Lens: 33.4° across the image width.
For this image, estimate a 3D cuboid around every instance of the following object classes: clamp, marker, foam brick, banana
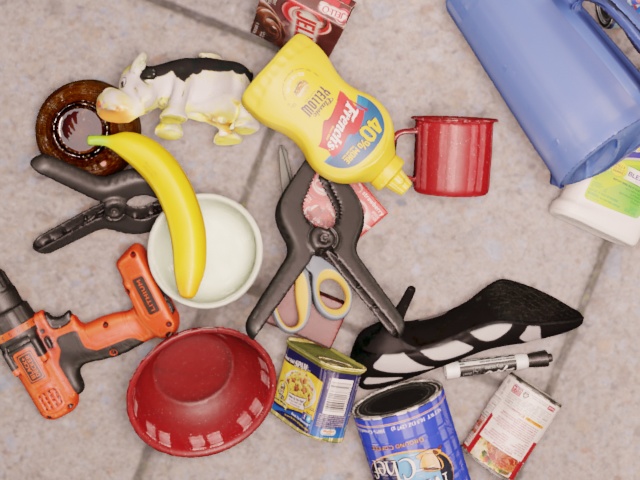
[{"bbox_3d":[-0.008,0.008,1.102,0.164,0.036,0.210,-6,75,-16],"label":"clamp"},{"bbox_3d":[0.199,0.138,1.189,0.121,0.020,0.020,-7,94,-2],"label":"marker"},{"bbox_3d":[-0.228,-0.032,1.136,0.171,0.039,0.120,6,131,-20],"label":"clamp"},{"bbox_3d":[-0.015,0.078,1.159,0.078,0.053,0.051,23,93,-5],"label":"foam brick"},{"bbox_3d":[-0.160,-0.037,1.095,0.069,0.037,0.198,-32,85,-1],"label":"banana"}]

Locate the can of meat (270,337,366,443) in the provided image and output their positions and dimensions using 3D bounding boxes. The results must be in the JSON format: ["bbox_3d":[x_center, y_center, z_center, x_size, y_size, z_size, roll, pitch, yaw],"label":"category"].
[{"bbox_3d":[-0.005,0.160,1.141,0.057,0.102,0.084,11,97,-34],"label":"can of meat"}]

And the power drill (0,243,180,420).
[{"bbox_3d":[-0.260,0.078,1.148,0.187,0.057,0.184,-27,98,3],"label":"power drill"}]

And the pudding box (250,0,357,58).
[{"bbox_3d":[-0.019,-0.231,1.107,0.090,0.114,0.039,28,75,-4],"label":"pudding box"}]

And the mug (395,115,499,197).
[{"bbox_3d":[0.130,-0.090,1.135,0.117,0.093,0.081,0,99,-10],"label":"mug"}]

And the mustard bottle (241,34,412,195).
[{"bbox_3d":[0.018,-0.115,1.096,0.191,0.058,0.096,42,82,-4],"label":"mustard bottle"}]

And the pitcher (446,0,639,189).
[{"bbox_3d":[0.240,-0.187,1.082,0.149,0.145,0.243,-34,75,5],"label":"pitcher"}]

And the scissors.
[{"bbox_3d":[-0.007,0.001,1.133,0.096,0.016,0.202,8,78,-9],"label":"scissors"}]

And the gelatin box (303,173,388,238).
[{"bbox_3d":[0.018,-0.039,1.164,0.073,0.030,0.089,-40,95,1],"label":"gelatin box"}]

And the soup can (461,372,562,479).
[{"bbox_3d":[0.209,0.204,1.169,0.068,0.068,0.102,33,91,-4],"label":"soup can"}]

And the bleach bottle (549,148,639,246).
[{"bbox_3d":[0.346,-0.125,1.157,0.102,0.068,0.251,24,90,-3],"label":"bleach bottle"}]

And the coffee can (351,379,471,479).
[{"bbox_3d":[0.102,0.233,1.146,0.103,0.103,0.140,-18,97,-1],"label":"coffee can"}]

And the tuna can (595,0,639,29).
[{"bbox_3d":[0.319,-0.267,1.133,0.033,0.086,0.086,-4,94,-1],"label":"tuna can"}]

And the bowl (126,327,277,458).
[{"bbox_3d":[-0.130,0.152,1.141,0.162,0.055,0.162,-7,117,-15],"label":"bowl"}]
